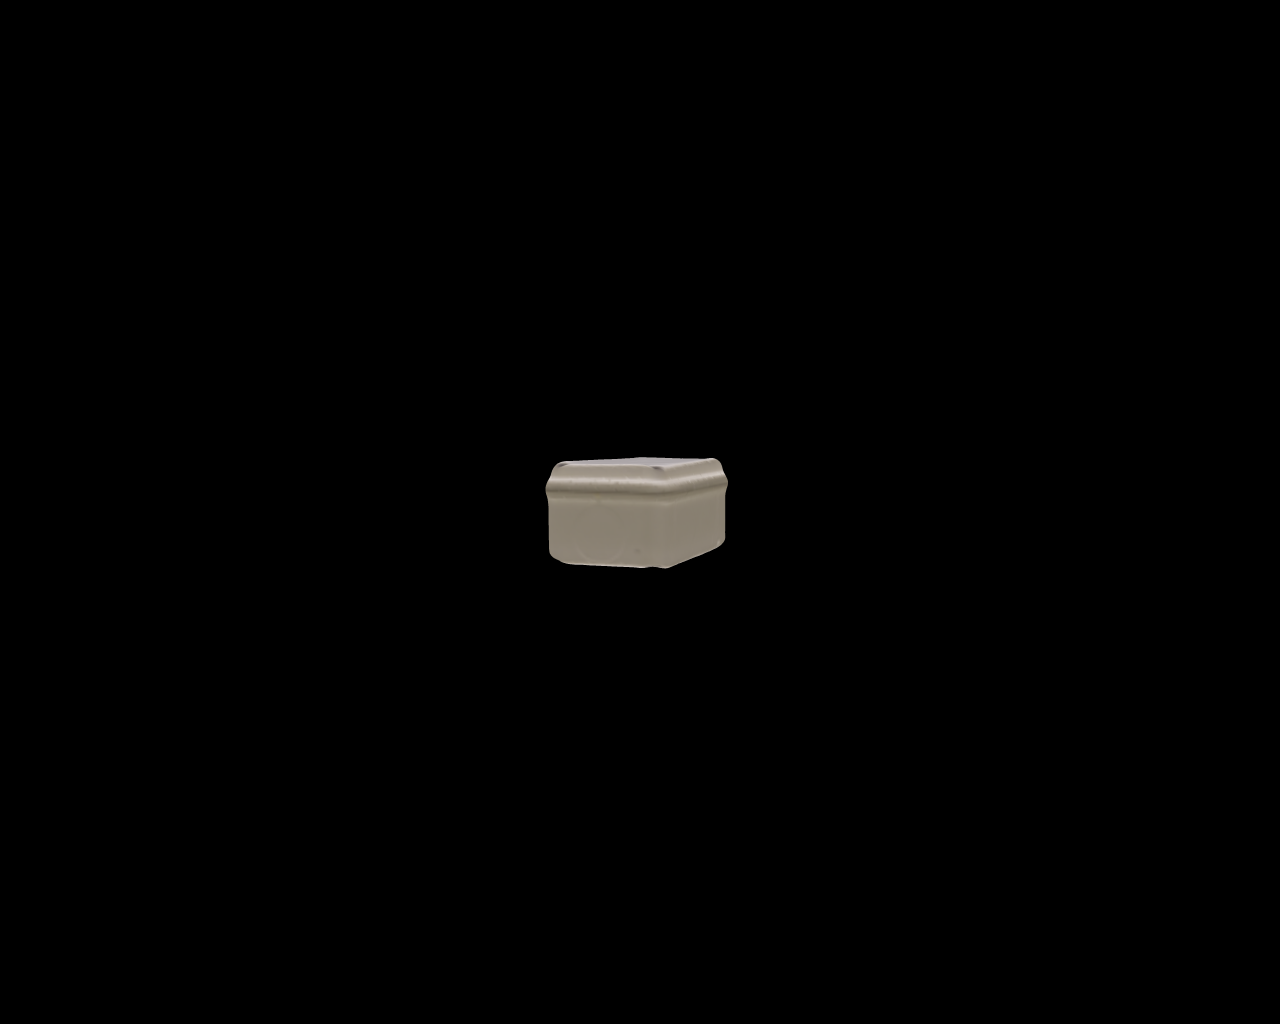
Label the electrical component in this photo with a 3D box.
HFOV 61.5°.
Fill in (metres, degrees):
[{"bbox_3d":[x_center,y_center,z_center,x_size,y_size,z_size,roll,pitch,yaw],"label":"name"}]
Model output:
[{"bbox_3d":[0.001,-0.003,0.650,0.078,0.057,0.113,2,5,24],"label":"electrical component"}]
